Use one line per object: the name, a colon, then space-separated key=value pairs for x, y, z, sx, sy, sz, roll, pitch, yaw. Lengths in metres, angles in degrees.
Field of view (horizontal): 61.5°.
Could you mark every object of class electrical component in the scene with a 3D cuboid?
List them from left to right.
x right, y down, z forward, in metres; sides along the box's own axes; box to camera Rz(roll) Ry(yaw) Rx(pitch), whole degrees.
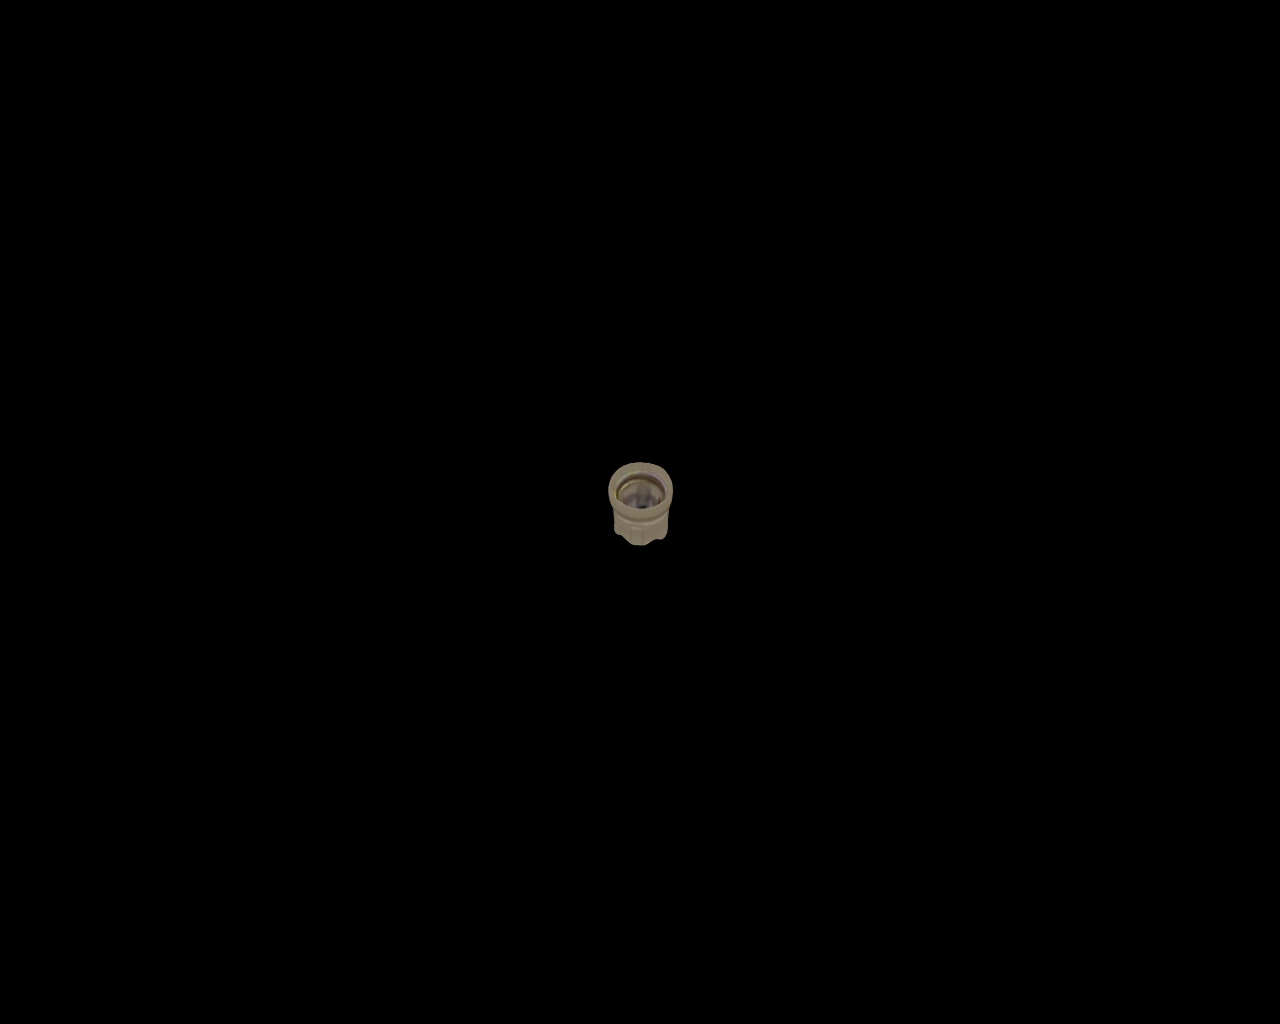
electrical component: x=0.001 y=-0.003 z=0.650 sx=0.040 sy=0.040 sz=0.046 roll=0 pitch=-37 yaw=0
